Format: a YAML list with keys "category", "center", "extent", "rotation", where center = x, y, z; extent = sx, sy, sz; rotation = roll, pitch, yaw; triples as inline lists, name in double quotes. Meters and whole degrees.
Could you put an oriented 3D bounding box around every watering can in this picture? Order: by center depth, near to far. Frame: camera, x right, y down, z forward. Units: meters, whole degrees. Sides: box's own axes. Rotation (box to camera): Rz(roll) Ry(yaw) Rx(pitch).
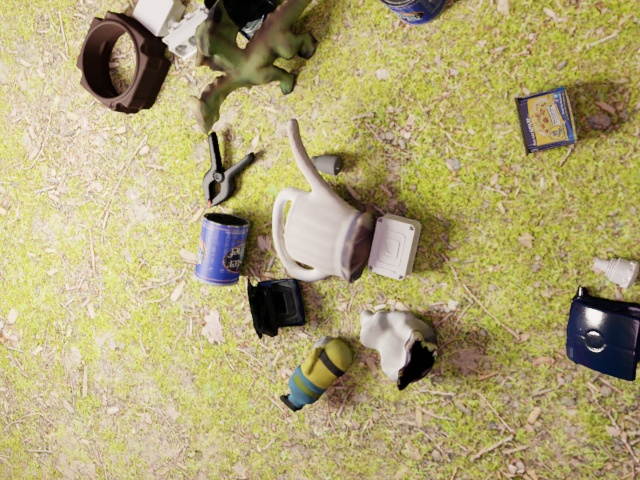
- category: "watering can"
  center: [0.003, -0.051, 1.014]
  extent: [0.225, 0.106, 0.340]
  rotation: [20, 123, 23]

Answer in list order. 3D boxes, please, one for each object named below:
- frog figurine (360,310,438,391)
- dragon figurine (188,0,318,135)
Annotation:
- category: "frog figurine"
  center: [0.148, 0.201, 1.014]
  extent: [0.161, 0.123, 0.135]
  rotation: [29, 123, 57]
- category: "dragon figurine"
  center: [-0.128, -0.383, 0.981]
  extent: [0.123, 0.244, 0.404]
  rotation: [40, 113, 20]
